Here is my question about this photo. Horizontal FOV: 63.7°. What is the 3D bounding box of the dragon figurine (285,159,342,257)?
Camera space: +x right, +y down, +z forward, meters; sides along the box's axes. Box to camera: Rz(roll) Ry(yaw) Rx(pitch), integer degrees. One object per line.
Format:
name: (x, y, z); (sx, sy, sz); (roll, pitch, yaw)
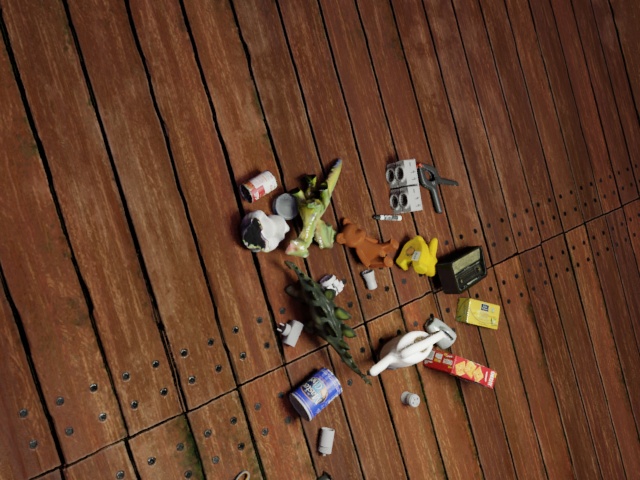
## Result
dragon figurine: (0.005, -0.087, 1.723); (0.418, 0.122, 0.238); (-45, 131, -44)

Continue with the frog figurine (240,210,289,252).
frog figurine: (-0.175, -0.035, 1.627); (0.137, 0.121, 0.162); (55, 28, -5)

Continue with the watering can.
watering can: (0.265, 0.386, 1.744); (0.350, 0.220, 0.105); (-18, 77, -29)
